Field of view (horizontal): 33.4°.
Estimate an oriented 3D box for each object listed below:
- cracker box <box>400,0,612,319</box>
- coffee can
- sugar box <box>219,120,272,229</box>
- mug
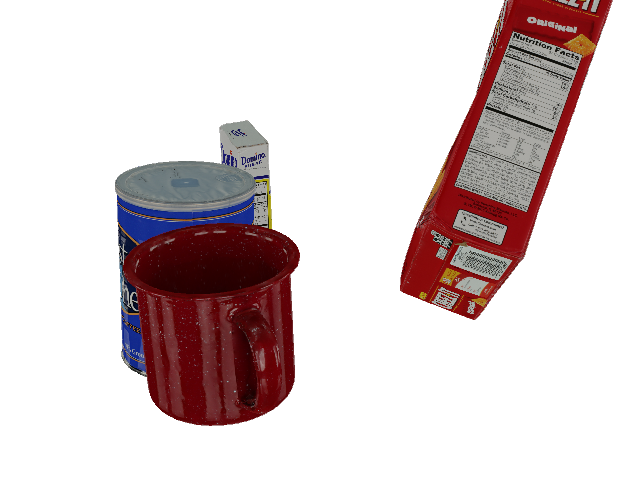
[{"bbox_3d":[0.128,-0.068,0.760,0.072,0.213,0.164,21,-17,5],"label":"cracker box"},{"bbox_3d":[-0.101,0.021,0.804,0.103,0.140,0.103,2,21,-1],"label":"coffee can"},{"bbox_3d":[-0.092,-0.050,1.317,0.048,0.176,0.093,-12,26,-15],"label":"sugar box"},{"bbox_3d":[-0.050,0.049,0.566,0.093,0.081,0.117,-15,27,-26],"label":"mug"}]
